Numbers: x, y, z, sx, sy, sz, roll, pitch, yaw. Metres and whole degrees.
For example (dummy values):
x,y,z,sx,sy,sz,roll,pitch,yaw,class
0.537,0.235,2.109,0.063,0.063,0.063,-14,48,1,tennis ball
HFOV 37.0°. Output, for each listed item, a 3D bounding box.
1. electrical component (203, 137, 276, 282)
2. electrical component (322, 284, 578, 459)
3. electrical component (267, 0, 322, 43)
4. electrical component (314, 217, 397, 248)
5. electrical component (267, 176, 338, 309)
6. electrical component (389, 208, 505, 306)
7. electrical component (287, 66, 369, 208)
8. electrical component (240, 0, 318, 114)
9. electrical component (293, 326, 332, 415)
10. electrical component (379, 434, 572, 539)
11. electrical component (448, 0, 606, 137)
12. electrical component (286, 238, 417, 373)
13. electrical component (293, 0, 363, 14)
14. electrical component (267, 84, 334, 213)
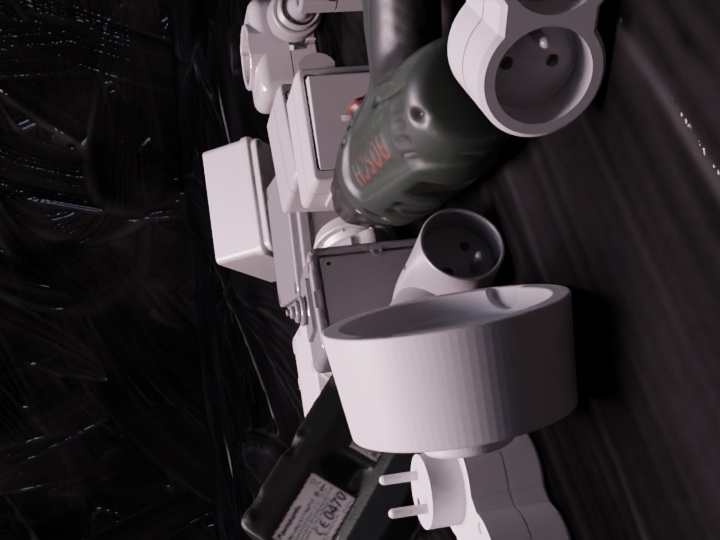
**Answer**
x,y,z,sx,sy,sz,roll,pitch,yaw,class
-0.089,-0.052,0.980,0.109,0.056,0.108,23,-125,-65,electrical component
0.042,0.047,0.464,0.108,0.108,0.060,-168,67,-76,electrical component
-0.052,-0.213,0.885,0.062,0.043,0.043,175,90,-75,electrical component
0.000,0.000,0.710,0.078,0.058,0.057,48,-156,-51,electrical component
-0.036,-0.027,0.870,0.109,0.056,0.108,150,114,-76,electrical component
0.036,0.020,0.552,0.079,0.043,0.077,-54,-12,-31,electrical component
-0.009,-0.084,0.717,0.061,0.062,0.096,125,137,-71,electrical component
-0.071,-0.188,0.943,0.053,0.059,0.095,130,133,-72,electrical component
-0.021,0.082,0.869,0.099,0.048,0.099,123,140,-70,electrical component
0.047,0.106,0.529,0.052,0.074,0.138,98,161,-46,electrical component
0.062,-0.128,0.410,0.073,0.052,0.138,-114,22,-55,electrical component
0.004,0.023,0.630,0.061,0.096,0.061,112,150,-68,electrical component
-0.016,-0.215,0.694,0.053,0.059,0.095,108,153,-61,electrical component
-0.030,-0.098,0.792,0.061,0.062,0.096,117,145,-59,electrical component
